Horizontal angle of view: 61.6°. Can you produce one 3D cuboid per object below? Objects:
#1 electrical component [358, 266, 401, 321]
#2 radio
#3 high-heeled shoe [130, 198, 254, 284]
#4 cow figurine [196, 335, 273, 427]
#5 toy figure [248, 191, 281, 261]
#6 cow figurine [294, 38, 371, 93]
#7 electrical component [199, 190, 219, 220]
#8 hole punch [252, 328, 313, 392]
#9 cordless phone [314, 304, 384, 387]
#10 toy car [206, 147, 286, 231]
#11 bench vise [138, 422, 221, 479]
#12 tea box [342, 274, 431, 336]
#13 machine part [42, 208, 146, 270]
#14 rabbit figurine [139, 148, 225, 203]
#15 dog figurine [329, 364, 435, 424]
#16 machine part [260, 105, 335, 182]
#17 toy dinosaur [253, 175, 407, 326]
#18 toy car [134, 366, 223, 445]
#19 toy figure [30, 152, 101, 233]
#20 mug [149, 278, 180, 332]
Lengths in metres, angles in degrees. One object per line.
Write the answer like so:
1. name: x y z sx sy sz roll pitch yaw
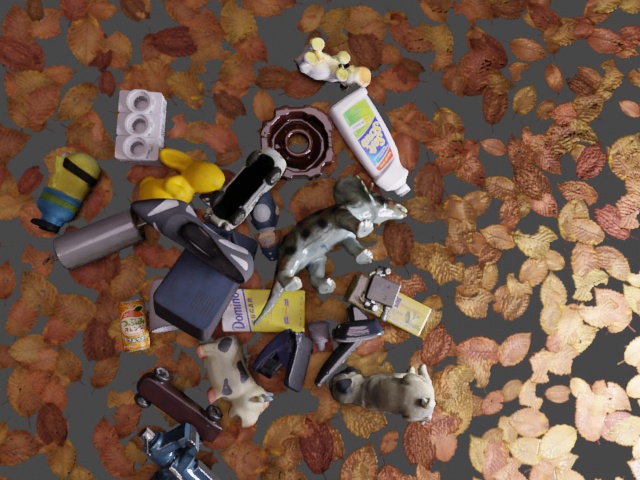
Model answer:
1. electrical component: 0.122 0.105 1.093 0.078 0.045 0.102 27 83 -1
2. radio: -0.234 0.077 1.104 0.131 0.073 0.229 26 56 1
3. high-heeled shoe: -0.244 0.008 1.030 0.248 0.145 0.086 17 124 -27
4. cow figurine: -0.176 0.295 1.128 0.127 0.085 0.195 -18 82 -5
5. toy figure: -0.119 -0.029 1.178 0.064 0.058 0.154 -13 87 32
6. cow figurine: 0.028 -0.381 1.214 0.167 0.098 0.068 21 77 -22
7. electrical component: -0.235 -0.090 1.188 0.063 0.021 0.094 43 83 0
8. hole punch: -0.074 0.245 1.122 0.092 0.142 0.116 11 69 21
9. cordless phone: 0.045 0.230 1.120 0.089 0.146 0.184 38 82 5
10. toy car: -0.155 -0.109 1.134 0.073 0.056 0.201 40 85 9
11. bench vise: -0.319 0.488 1.062 0.240 0.129 0.223 -41 116 -3
12. tea box: 0.142 0.139 1.163 0.170 0.098 0.068 26 83 -4
13. machine part: -0.463 -0.002 1.132 0.243 0.079 0.079 -23 87 -6
14. rabbit figurine: -0.286 -0.113 1.141 0.173 0.121 0.162 -28 67 7
15. dog figurine: 0.124 0.319 1.112 0.191 0.172 0.121 3 73 -12
16. machine part: -0.050 -0.214 1.201 0.179 0.056 0.179 0 85 -4
17. toy dinosaur: -0.005 0.003 1.144 0.405 0.192 0.131 -32 130 1
18. toy car: -0.293 0.347 1.125 0.202 0.053 0.089 35 98 -2
19. toy figure: -0.533 -0.100 1.134 0.089 0.082 0.180 23 77 -16
20. mug: -0.310 0.132 1.132 0.110 0.080 0.107 -14 78 -3
